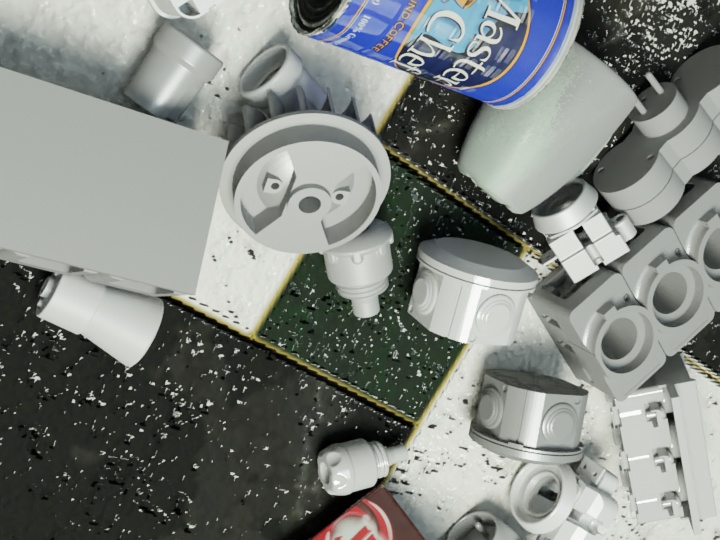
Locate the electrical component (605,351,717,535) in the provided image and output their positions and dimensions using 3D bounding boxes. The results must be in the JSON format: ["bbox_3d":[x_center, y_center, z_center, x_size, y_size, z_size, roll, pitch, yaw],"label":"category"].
[{"bbox_3d":[0.227,0.130,0.817,0.063,0.078,0.121,-12,113,9],"label":"electrical component"}]

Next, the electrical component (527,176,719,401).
[{"bbox_3d":[0.210,0.011,0.778,0.150,0.062,0.089,-40,118,-10],"label":"electrical component"}]

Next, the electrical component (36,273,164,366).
[{"bbox_3d":[-0.153,0.023,0.623,0.065,0.044,0.044,29,92,-24],"label":"electrical component"}]

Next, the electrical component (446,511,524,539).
[{"bbox_3d":[0.114,0.218,0.787,0.077,0.079,0.043,54,50,-27],"label":"electrical component"}]

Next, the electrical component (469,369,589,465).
[{"bbox_3d":[0.119,0.102,0.753,0.080,0.080,0.051,6,97,-27],"label":"electrical component"}]

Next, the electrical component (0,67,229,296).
[{"bbox_3d":[-0.159,-0.045,0.578,0.150,0.062,0.089,16,80,-28],"label":"electrical component"}]

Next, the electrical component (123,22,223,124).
[{"bbox_3d":[-0.106,-0.109,0.606,0.040,0.040,0.046,33,95,-29],"label":"electrical component"}]

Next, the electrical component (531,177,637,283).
[{"bbox_3d":[0.150,-0.030,0.744,0.066,0.048,0.055,-32,117,12],"label":"electrical component"}]

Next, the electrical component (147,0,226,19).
[{"bbox_3d":[-0.099,-0.199,0.572,0.078,0.057,0.113,-36,117,-12],"label":"electrical component"}]

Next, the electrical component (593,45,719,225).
[{"bbox_3d":[0.213,-0.105,0.751,0.138,0.052,0.074,-49,119,-5],"label":"electrical component"}]

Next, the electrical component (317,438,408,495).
[{"bbox_3d":[0.004,0.131,0.732,0.061,0.035,0.035,-10,109,-25],"label":"electrical component"}]

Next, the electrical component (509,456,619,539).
[{"bbox_3d":[0.149,0.174,0.801,0.057,0.058,0.078,31,91,-32],"label":"electrical component"}]

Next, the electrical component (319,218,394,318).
[{"bbox_3d":[0.000,0.000,0.687,0.048,0.048,0.062,-20,119,-19],"label":"electrical component"}]

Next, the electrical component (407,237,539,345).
[{"bbox_3d":[0.073,0.013,0.704,0.080,0.080,0.051,6,108,-27],"label":"electrical component"}]

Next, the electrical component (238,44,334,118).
[{"bbox_3d":[-0.043,-0.104,0.638,0.040,0.040,0.046,-49,125,-5],"label":"electrical component"}]
